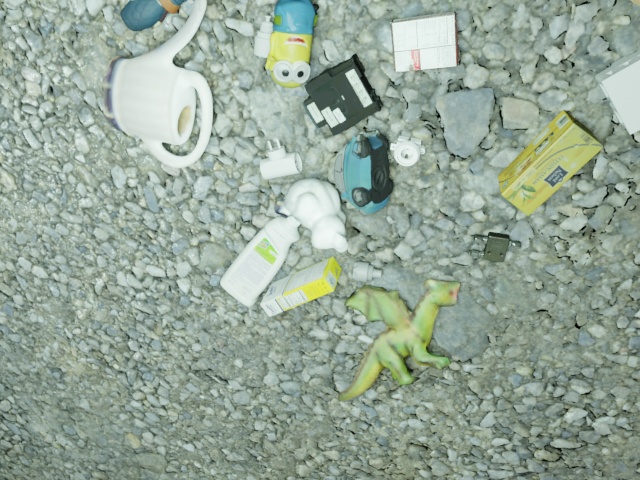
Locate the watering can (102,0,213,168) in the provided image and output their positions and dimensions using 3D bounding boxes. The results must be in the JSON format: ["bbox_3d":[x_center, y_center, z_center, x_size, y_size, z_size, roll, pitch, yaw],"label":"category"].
[{"bbox_3d":[-0.312,-0.309,1.007,0.225,0.106,0.340,14,119,8],"label":"watering can"}]

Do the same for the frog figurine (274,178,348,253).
[{"bbox_3d":[0.003,-0.051,1.023,0.135,0.161,0.122,35,92,-42],"label":"frog figurine"}]

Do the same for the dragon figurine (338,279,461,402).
[{"bbox_3d":[0.150,0.213,1.177,0.406,0.123,0.243,-30,88,24],"label":"dragon figurine"}]
